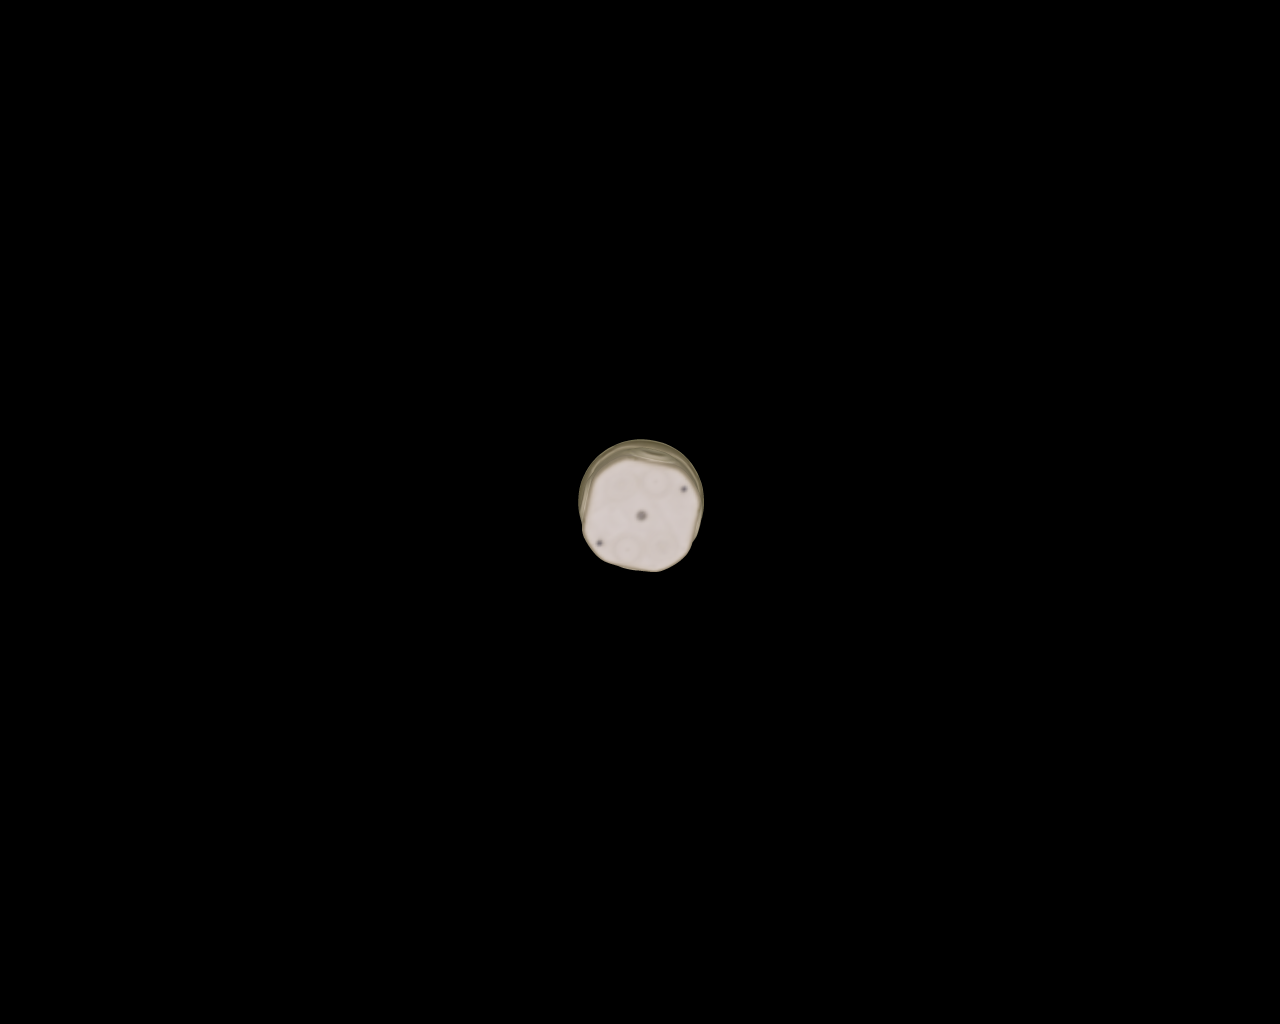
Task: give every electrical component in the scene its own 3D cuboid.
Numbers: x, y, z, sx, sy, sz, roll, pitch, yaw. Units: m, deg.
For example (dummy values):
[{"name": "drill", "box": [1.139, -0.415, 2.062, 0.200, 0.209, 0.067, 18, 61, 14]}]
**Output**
[{"name": "electrical component", "box": [0.001, -0.003, 0.650, 0.080, 0.080, 0.051, 0, 12, 0]}]
